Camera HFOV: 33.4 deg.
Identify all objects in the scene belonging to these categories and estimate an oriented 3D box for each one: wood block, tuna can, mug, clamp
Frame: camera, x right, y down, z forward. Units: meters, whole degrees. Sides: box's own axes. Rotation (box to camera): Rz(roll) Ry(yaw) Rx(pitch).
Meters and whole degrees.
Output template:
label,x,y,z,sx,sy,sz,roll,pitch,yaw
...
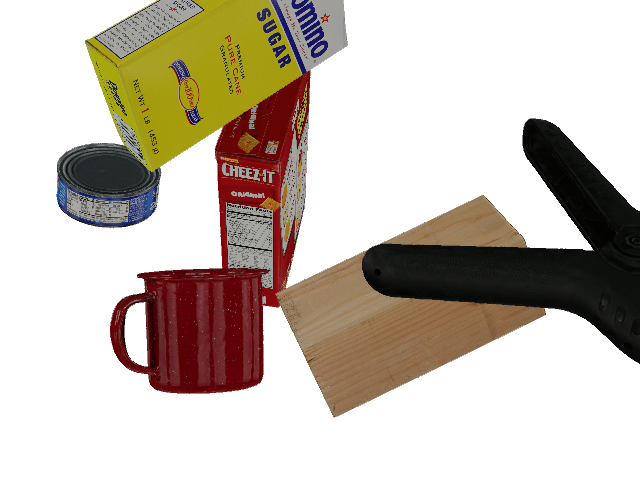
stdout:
label,x,y,z,sx,sy,sz,roll,pitch,yaw
wood block,0.078,0.056,0.934,0.206,0.091,0.090,-25,32,-3
tuna can,-0.178,-0.046,0.896,0.086,0.034,0.086,8,33,-5
mug,-0.091,0.063,0.747,0.117,0.081,0.093,-2,1,-37
clamp,0.136,0.017,0.502,0.164,0.036,0.210,-32,49,-33

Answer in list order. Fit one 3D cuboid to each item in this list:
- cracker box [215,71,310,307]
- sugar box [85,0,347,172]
label,x,y,z,sx,sy,sz,roll,pitch,yaw
cracker box,-0.059,-0.062,1.110,0.072,0.164,0.214,8,-43,5
sugar box,-0.062,-0.130,0.708,0.176,0.093,0.048,-34,54,-19
